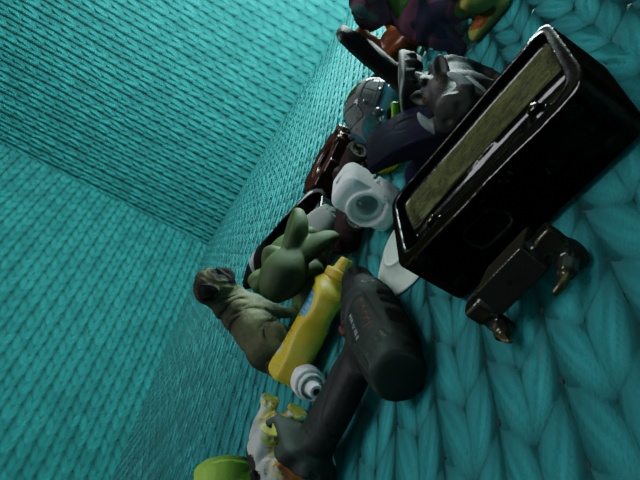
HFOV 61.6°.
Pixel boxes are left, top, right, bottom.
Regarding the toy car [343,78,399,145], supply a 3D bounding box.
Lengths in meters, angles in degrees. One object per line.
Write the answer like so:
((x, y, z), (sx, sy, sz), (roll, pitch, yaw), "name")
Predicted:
((0.097, -0.234, 0.956), (0.109, 0.103, 0.161), (-34, 34, 60), "toy car")

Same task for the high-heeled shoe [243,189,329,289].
((-0.069, 0.001, 1.096), (0.249, 0.086, 0.145), (-52, -1, -15), "high-heeled shoe")

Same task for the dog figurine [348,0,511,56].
((0.147, -0.368, 0.795), (0.191, 0.219, 0.108), (-43, 28, 54), "dog figurine")

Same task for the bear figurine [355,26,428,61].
((0.156, -0.399, 1.002), (0.120, 0.132, 0.196), (-47, 6, -9), "bear figurine")

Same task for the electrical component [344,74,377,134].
((0.104, -0.270, 1.085), (0.134, 0.058, 0.115), (-64, 13, -10), "electrical component")

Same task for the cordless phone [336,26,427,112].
((0.101, -0.253, 0.812), (0.088, 0.184, 0.147), (-46, 21, 35), "cordless phone")

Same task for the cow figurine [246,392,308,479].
((-0.057, 0.267, 0.649), (0.167, 0.068, 0.098), (-116, 49, -76), "cow figurine")

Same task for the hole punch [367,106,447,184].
((0.123, -0.125, 0.704), (0.115, 0.092, 0.142), (-49, 16, 30), "hole punch")

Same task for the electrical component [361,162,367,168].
((0.073, -0.124, 0.996), (0.063, 0.021, 0.094), (-52, 16, 31), "electrical component")

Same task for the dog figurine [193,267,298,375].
((-0.136, 0.137, 0.912), (0.121, 0.190, 0.172), (-59, 16, 13), "dog figurine")

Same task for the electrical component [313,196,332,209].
((0.012, -0.043, 1.010), (0.119, 0.048, 0.075), (-53, 18, 38), "electrical component")

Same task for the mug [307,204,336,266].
((-0.002, -0.003, 0.934), (0.107, 0.080, 0.110), (-51, 34, 18), "mug")

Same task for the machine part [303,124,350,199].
((0.024, -0.163, 1.169), (0.179, 0.056, 0.179), (-57, 15, 24), "machine part")

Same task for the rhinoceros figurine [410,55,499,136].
((0.158, -0.167, 0.610), (0.073, 0.112, 0.190), (-51, 11, 30), "rhinoceros figurine")

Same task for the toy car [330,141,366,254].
((0.051, -0.070, 0.877), (0.089, 0.053, 0.202), (117, 162, -57), "toy car")

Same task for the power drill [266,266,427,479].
((0.026, 0.143, 0.593), (0.207, 0.086, 0.232), (-54, 18, 3), "power drill")

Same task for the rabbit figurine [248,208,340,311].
((-0.035, 0.042, 0.816), (0.159, 0.121, 0.170), (-58, -2, 9), "rabbit figurine")

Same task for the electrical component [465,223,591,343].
((0.153, 0.033, 0.410), (0.102, 0.045, 0.078), (-53, -11, 22), "electrical component")

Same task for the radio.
((0.160, -0.063, 0.485), (0.229, 0.073, 0.131), (-53, 17, 33), "radio")
